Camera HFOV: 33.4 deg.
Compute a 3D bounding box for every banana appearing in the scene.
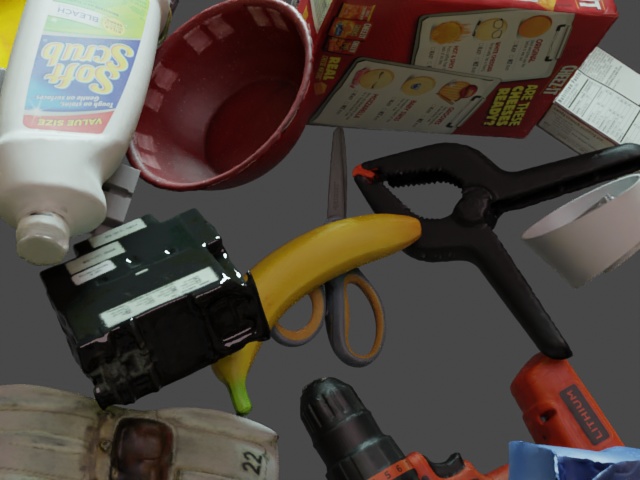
[{"bbox_3d":[-0.013,0.034,0.726,0.070,0.037,0.197,41,63,9],"label":"banana"}]

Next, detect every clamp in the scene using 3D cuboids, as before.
[{"bbox_3d":[0.124,-0.026,0.772,0.210,0.036,0.164,26,77,28],"label":"clamp"}]

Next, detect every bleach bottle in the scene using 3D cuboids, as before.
[{"bbox_3d":[-0.159,-0.086,0.706,0.102,0.068,0.251,15,47,-19],"label":"bleach bottle"}]

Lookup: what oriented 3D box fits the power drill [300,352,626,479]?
[{"bbox_3d":[0.098,0.144,0.705,0.187,0.057,0.184,-24,73,-25],"label":"power drill"}]

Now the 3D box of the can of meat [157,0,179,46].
[{"bbox_3d":[-0.154,-0.212,0.838,0.102,0.058,0.084,20,54,-6],"label":"can of meat"}]

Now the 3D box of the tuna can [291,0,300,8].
[{"bbox_3d":[0.019,-0.192,0.892,0.086,0.034,0.086,8,58,-13],"label":"tuna can"}]

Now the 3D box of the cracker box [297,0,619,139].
[{"bbox_3d":[0.088,-0.153,0.812,0.213,0.164,0.072,1,62,-16],"label":"cracker box"}]

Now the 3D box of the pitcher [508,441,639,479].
[{"bbox_3d":[0.163,0.240,0.601,0.149,0.145,0.243,12,79,-11],"label":"pitcher"}]

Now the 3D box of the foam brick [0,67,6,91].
[{"bbox_3d":[-0.255,-0.093,0.739,0.078,0.051,0.053,13,57,-9],"label":"foam brick"}]

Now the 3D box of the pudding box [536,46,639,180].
[{"bbox_3d":[0.253,-0.103,0.909,0.113,0.039,0.090,34,57,7],"label":"pudding box"}]

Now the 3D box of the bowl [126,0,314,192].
[{"bbox_3d":[-0.062,-0.094,0.769,0.162,0.055,0.162,-15,57,25],"label":"bowl"}]

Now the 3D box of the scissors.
[{"bbox_3d":[-0.005,0.001,0.782,0.096,0.016,0.202,-4,61,-19],"label":"scissors"}]
